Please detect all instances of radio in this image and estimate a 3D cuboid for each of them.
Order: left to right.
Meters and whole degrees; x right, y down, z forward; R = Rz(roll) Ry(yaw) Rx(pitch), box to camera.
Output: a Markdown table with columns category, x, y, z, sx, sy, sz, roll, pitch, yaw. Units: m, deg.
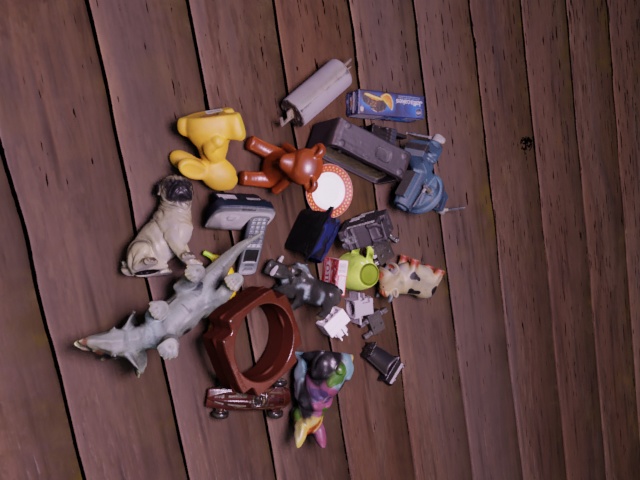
| category | x | y | z | sx | sy | sz | roll | pitch | yaw |
| --- | --- | --- | --- | --- | --- | --- | --- | --- | --- |
| radio | 0.095 | -0.208 | 1.282 | 0.229 | 0.131 | 0.073 | 20 | 82 | -27 |

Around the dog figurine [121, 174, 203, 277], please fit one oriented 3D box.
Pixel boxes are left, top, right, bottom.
| category | x | y | z | sx | sy | sz | roll | pitch | yaw |
| --- | --- | --- | --- | --- | --- | --- | --- | --- | --- |
| dog figurine | -0.335 | -0.030 | 1.104 | 0.172 | 0.121 | 0.190 | -11 | 76 | -15 |

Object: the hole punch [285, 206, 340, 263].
| category | x | y | z | sx | sy | sz | roll | pitch | yaw |
| --- | --- | --- | --- | --- | --- | --- | --- | --- | --- |
| hole punch | -0.003 | -0.004 | 1.259 | 0.092 | 0.116 | 0.142 | 35 | 78 | -34 |

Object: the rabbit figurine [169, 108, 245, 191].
| category | x | y | z | sx | sy | sz | roll | pitch | yaw |
| --- | --- | --- | --- | --- | --- | --- | --- | --- | --- |
| rabbit figurine | -0.227 | -0.179 | 1.130 | 0.162 | 0.122 | 0.173 | -22 | 122 | -23 |

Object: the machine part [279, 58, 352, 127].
| category | x | y | z | sx | sy | sz | roll | pitch | yaw |
| --- | --- | --- | --- | --- | --- | --- | --- | --- | --- |
| machine part | -0.007 | -0.342 | 1.251 | 0.243 | 0.079 | 0.079 | -46 | 112 | -18 |

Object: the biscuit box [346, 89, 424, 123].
| category | x | y | z | sx | sy | sz | roll | pitch | yaw |
| --- | --- | --- | --- | --- | --- | --- | --- | --- | --- |
| biscuit box | 0.167 | -0.335 | 1.351 | 0.203 | 0.059 | 0.062 | -3 | 95 | -28 |

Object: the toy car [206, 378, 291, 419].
| category | x | y | z | sx | sy | sz | roll | pitch | yaw |
| --- | --- | --- | --- | --- | --- | --- | --- | --- | --- |
| toy car | -0.160 | 0.363 | 1.233 | 0.202 | 0.053 | 0.089 | 10 | 92 | -29 |

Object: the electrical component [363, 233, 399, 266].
| category | x | y | z | sx | sy | sz | roll | pitch | yaw |
| --- | --- | --- | --- | --- | --- | --- | --- | --- | --- |
| electrical component | 0.157 | 0.024 | 1.379 | 0.102 | 0.045 | 0.078 | -27 | 104 | -24 |

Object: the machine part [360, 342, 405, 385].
| category | x | y | z | sx | sy | sz | roll | pitch | yaw |
| --- | --- | --- | --- | --- | --- | --- | --- | --- | --- |
| machine part | 0.163 | 0.320 | 1.407 | 0.084 | 0.039 | 0.138 | -49 | 115 | -11 |

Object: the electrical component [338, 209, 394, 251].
| category | x | y | z | sx | sy | sz | roll | pitch | yaw |
| --- | --- | --- | --- | --- | --- | --- | --- | --- | --- |
| electrical component | 0.115 | -0.027 | 1.303 | 0.134 | 0.115 | 0.058 | -50 | 125 | -65 |

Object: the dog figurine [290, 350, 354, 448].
| category | x | y | z | sx | sy | sz | roll | pitch | yaw |
| --- | --- | --- | --- | --- | --- | --- | --- | --- | --- |
| dog figurine | -0.003 | 0.371 | 1.251 | 0.108 | 0.192 | 0.219 | 13 | 72 | -34 |

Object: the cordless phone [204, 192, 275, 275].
| category | x | y | z | sx | sy | sz | roll | pitch | yaw |
| --- | --- | --- | --- | --- | --- | --- | --- | --- | --- |
| cordless phone | -0.186 | -0.009 | 1.182 | 0.146 | 0.089 | 0.184 | 0 | 112 | -34 |

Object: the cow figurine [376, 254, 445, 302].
| category | x | y | z | sx | sy | sz | roll | pitch | yaw |
| --- | --- | --- | --- | --- | --- | --- | --- | --- | --- |
| cow figurine | 0.223 | 0.106 | 1.398 | 0.195 | 0.086 | 0.127 | 18 | 90 | -34 |

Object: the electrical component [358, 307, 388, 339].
| category | x | y | z | sx | sy | sz | roll | pitch | yaw |
| --- | --- | --- | --- | --- | --- | --- | --- | --- | --- |
| electrical component | 0.144 | 0.215 | 1.398 | 0.094 | 0.021 | 0.063 | -29 | 106 | -24 |

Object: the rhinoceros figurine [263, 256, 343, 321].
| category | x | y | z | sx | sy | sz | roll | pitch | yaw |
| --- | --- | --- | --- | --- | --- | --- | --- | --- | --- |
| rhinoceros figurine | -0.042 | 0.106 | 1.236 | 0.190 | 0.073 | 0.112 | 25 | 119 | 4 |

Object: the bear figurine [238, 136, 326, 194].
| category | x | y | z | sx | sy | sz | roll | pitch | yaw |
| --- | --- | --- | --- | --- | --- | --- | --- | --- | --- |
| bear figurine | -0.080 | -0.159 | 1.157 | 0.132 | 0.196 | 0.120 | 12 | 91 | -27 |

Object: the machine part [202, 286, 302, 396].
| category | x | y | z | sx | sy | sz | roll | pitch | yaw |
| --- | --- | --- | --- | --- | --- | --- | --- | --- | --- |
| machine part | -0.146 | 0.218 | 1.179 | 0.201 | 0.087 | 0.201 | -35 | 119 | -41 |

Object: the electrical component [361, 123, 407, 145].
| category | x | y | z | sx | sy | sz | roll | pitch | yaw |
| --- | --- | --- | --- | --- | --- | --- | --- | --- | --- |
| electrical component | 0.158 | -0.254 | 1.346 | 0.119 | 0.075 | 0.047 | 12 | 88 | -31 |

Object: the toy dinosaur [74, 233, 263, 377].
| category | x | y | z | sx | sy | sz | roll | pitch | yaw |
| --- | --- | --- | --- | --- | --- | --- | --- | --- | --- |
| toy dinosaur | -0.280 | 0.135 | 1.098 | 0.405 | 0.192 | 0.131 | -39 | 98 | -32 |

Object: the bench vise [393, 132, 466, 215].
| category | x | y | z | sx | sy | sz | roll | pitch | yaw |
| --- | --- | --- | --- | --- | --- | --- | --- | --- | --- |
| bench vise | 0.281 | -0.150 | 1.398 | 0.240 | 0.129 | 0.223 | 38 | 65 | -45 |
